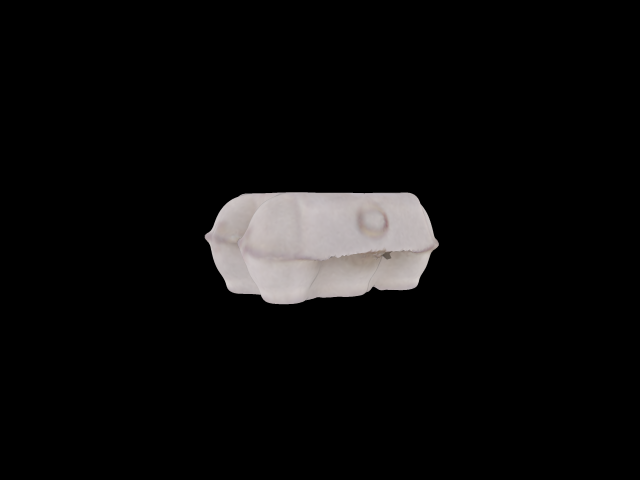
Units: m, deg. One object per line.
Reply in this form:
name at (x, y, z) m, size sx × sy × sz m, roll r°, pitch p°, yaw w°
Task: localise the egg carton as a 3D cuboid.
egg carton at (0.004, 0.001, 0.400) m, size 0.151 × 0.069 × 0.107 m, roll -3°, pitch 5°, yaw -37°
